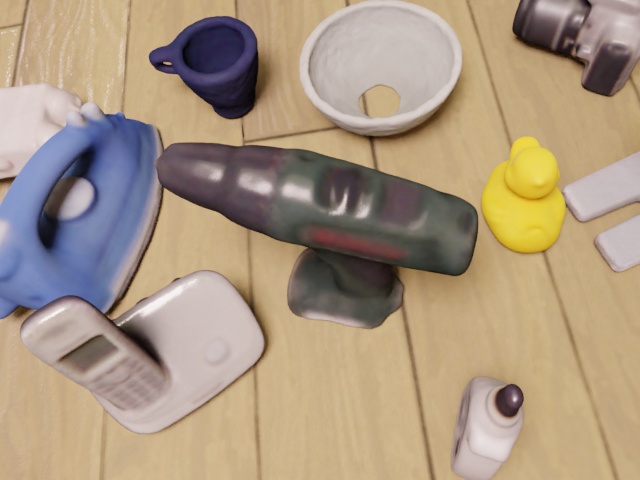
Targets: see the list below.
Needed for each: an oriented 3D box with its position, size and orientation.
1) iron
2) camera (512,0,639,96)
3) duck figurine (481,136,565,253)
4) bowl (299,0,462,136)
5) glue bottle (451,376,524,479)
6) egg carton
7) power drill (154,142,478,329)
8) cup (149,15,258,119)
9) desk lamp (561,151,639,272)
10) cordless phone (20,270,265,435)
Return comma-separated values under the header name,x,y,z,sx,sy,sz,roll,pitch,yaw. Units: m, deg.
name,x,y,z,sx,sy,sz,roll,pitch,yaw
iron,-0.238,-0.045,0.552,0.118,0.141,0.258,13,67,13
camera,0.288,-0.250,0.610,0.136,0.101,0.143,24,70,17
duck figurine,0.194,-0.046,0.532,0.077,0.086,0.104,-3,64,6
bowl,0.065,-0.171,0.613,0.167,0.075,0.167,-3,64,6
glue bottle,0.122,0.128,0.409,0.037,0.173,0.078,13,67,13
egg carton,-0.337,-0.115,0.638,0.150,0.069,0.107,-6,64,4
power drill,0.004,0.002,0.464,0.229,0.209,0.075,8,66,10
cup,-0.118,-0.178,0.627,0.117,0.095,0.091,-2,64,6
desk lamp,0.336,-0.086,0.463,0.203,0.214,0.117,-25,64,-5
cordless phone,-0.133,0.075,0.458,0.148,0.185,0.094,-37,66,-10
